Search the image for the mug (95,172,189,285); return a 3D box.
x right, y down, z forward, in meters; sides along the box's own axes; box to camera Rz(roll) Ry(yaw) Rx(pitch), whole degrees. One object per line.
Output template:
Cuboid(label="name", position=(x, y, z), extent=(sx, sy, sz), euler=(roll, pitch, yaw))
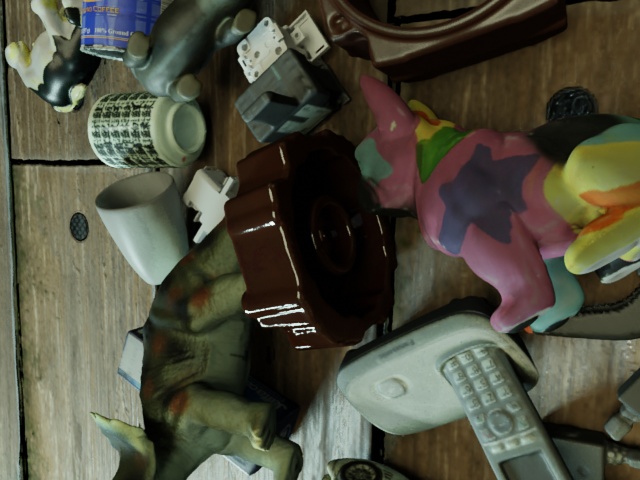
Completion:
Cuboid(label="mug", position=(-0.184, -0.012, 0.577), extent=(0.110, 0.081, 0.107), euler=(-135, 29, -56))

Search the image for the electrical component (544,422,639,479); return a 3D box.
Cuboid(label="electrical component", position=(0.193, 0.187, 0.412), extent=(0.102, 0.045, 0.078), euler=(9, 101, 28))

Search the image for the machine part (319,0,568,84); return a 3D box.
Cuboid(label="machine part", position=(0.092, -0.235, 0.398), extent=(0.201, 0.087, 0.201), euler=(-11, 92, 29))

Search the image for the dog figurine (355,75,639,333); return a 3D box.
Cuboid(label="dog figurine", position=(0.119, -0.053, 0.374), extent=(0.191, 0.108, 0.219), euler=(-48, 60, 30))

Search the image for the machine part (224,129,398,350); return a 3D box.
Cuboid(label="machine part", position=(-0.001, -0.001, 0.429), extent=(0.056, 0.179, 0.179), euler=(-14, 89, 33))

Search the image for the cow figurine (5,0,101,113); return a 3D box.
Cuboid(label="cow figurine", position=(-0.283, -0.228, 0.617), extent=(0.167, 0.068, 0.098), euler=(-37, 83, 31))

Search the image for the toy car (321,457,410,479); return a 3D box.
Cuboid(label="toy car", position=(0.090, 0.252, 0.472), extent=(0.202, 0.056, 0.073), euler=(10, 106, 29))

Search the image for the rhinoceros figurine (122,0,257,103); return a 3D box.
Cuboid(label="rhinoceros figurine", position=(-0.095, -0.207, 0.482), extent=(0.073, 0.112, 0.190), euler=(38, 94, -18))

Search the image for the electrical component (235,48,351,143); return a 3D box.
Cuboid(label="electrical component", position=(-0.033, -0.120, 0.461), extent=(0.075, 0.119, 0.048), euler=(-38, 78, 29))

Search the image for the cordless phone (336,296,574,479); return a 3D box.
Cuboid(label="cordless phone", position=(0.111, 0.147, 0.416), extent=(0.146, 0.088, 0.184), euler=(-33, 73, 27))

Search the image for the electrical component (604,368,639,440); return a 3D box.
Cuboid(label="electrical component", position=(0.253, 0.118, 0.382), extent=(0.063, 0.021, 0.094), euler=(43, 106, 18))

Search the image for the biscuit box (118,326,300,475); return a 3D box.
Cuboid(label="biscuit box", position=(-0.122, 0.160, 0.575), extent=(0.203, 0.063, 0.059), euler=(27, 107, 24))

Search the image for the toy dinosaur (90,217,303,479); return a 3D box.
Cuboid(label="toy dinosaur", position=(-0.106, 0.094, 0.491), extent=(0.192, 0.131, 0.405), euler=(2, 67, 18))
